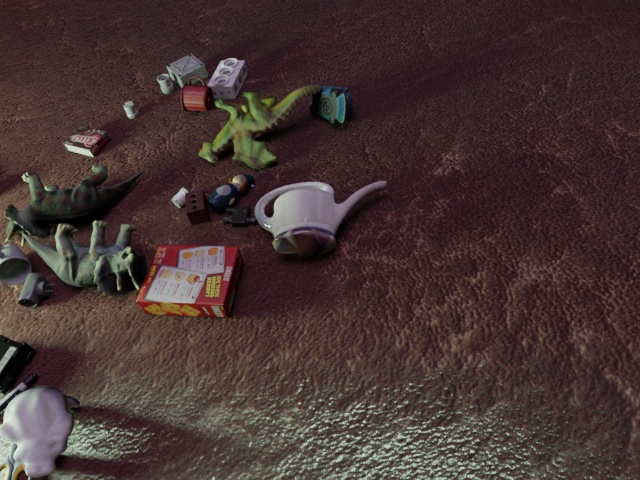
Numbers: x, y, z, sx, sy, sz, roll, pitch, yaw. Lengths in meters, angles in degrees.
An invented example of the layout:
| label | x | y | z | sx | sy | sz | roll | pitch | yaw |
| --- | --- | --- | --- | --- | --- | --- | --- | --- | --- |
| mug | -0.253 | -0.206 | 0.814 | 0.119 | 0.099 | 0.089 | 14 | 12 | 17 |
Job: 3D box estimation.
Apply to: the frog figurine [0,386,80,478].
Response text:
| label | x | y | z | sx | sy | sz | roll | pitch | yaw |
| --- | --- | --- | --- | --- | --- | --- | --- | --- | --- |
| frog figurine | -0.563 | 0.379 | 1.020 | 0.137 | 0.120 | 0.163 | 5 | 38 | -11 |

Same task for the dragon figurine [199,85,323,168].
| label | x | y | z | sx | sy | sz | roll | pitch | yaw |
| --- | --- | --- | --- | --- | --- | --- | --- | --- | --- |
| dragon figurine | -0.178 | -0.325 | 1.543 | 0.409 | 0.121 | 0.246 | -11 | 76 | 8 |

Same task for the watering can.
| label | x | y | z | sx | sy | sz | roll | pitch | yaw |
| --- | --- | --- | --- | --- | --- | --- | --- | --- | --- |
| watering can | 0.004 | -0.065 | 1.297 | 0.347 | 0.101 | 0.230 | -5 | 51 | 5 |
